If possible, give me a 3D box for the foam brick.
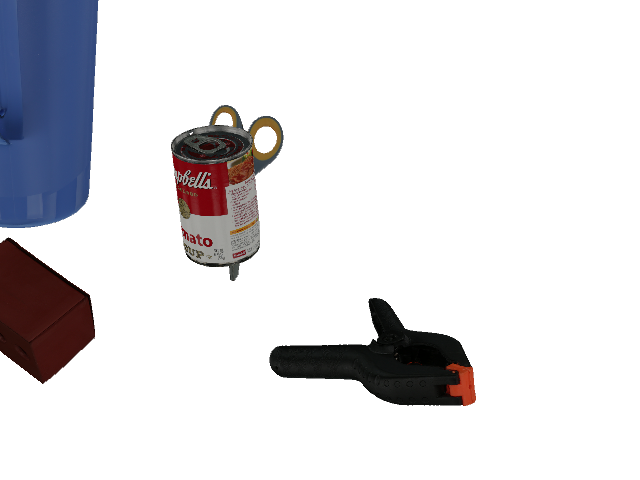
[{"bbox_3d":[-0.197,0.047,0.714,0.078,0.053,0.051,32,56,20],"label":"foam brick"}]

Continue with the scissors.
[{"bbox_3d":[-0.077,-0.060,1.225,0.096,0.202,0.016,-11,-7,-15],"label":"scissors"}]

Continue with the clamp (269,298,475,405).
[{"bbox_3d":[0.042,0.091,0.807,0.120,0.039,0.172,-27,23,-23],"label":"clamp"}]

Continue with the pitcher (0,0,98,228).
[{"bbox_3d":[-0.230,-0.132,0.790,0.145,0.243,0.148,26,33,35],"label":"pitcher"}]

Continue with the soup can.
[{"bbox_3d":[-0.087,-0.038,0.901,0.068,0.102,0.068,-2,31,1],"label":"soup can"}]
